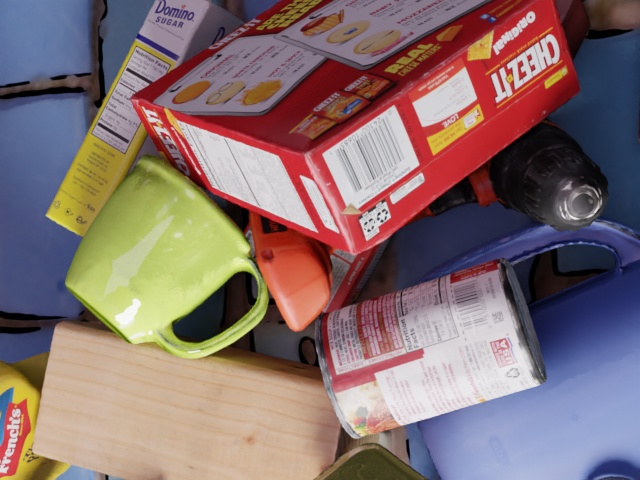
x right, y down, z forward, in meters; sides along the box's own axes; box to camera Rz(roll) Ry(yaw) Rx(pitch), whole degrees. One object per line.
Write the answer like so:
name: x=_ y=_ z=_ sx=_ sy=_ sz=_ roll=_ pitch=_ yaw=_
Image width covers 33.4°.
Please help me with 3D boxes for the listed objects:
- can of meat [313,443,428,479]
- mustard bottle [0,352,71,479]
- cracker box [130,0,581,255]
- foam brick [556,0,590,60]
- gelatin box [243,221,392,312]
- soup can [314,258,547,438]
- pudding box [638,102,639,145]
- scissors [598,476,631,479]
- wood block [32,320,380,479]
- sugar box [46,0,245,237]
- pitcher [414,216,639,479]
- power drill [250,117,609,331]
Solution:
can of meat: x=0.046 y=0.171 z=0.588 sx=0.057 sy=0.102 sz=0.084 roll=-37 pitch=111 yaw=-14
mustard bottle: x=-0.221 y=0.123 z=0.700 sx=0.058 sy=0.191 sz=0.096 roll=27 pitch=95 yaw=19
cracker box: x=0.012 y=-0.083 z=0.609 sx=0.164 sy=0.072 sz=0.214 roll=-36 pitch=30 yaw=-19
foam brick: x=0.128 y=-0.128 z=0.656 sx=0.053 sy=0.078 sz=0.051 roll=27 pitch=96 yaw=19
gelatin box: x=-0.005 y=0.001 z=0.719 sx=0.089 sy=0.030 sz=0.073 roll=31 pitch=97 yaw=18
soup can: x=0.056 y=0.055 z=0.545 sx=0.102 sy=0.068 sz=0.068 roll=-19 pitch=80 yaw=14
pudding box: x=0.239 y=-0.110 z=0.635 sx=0.090 sy=0.039 sz=0.113 roll=2 pitch=87 yaw=20
scissors: x=0.223 y=0.177 z=0.574 sx=0.201 sy=0.016 sz=0.096 roll=38 pitch=104 yaw=-19
wood block: x=-0.071 y=0.116 z=0.702 sx=0.206 sy=0.090 sz=0.090 roll=10 pitch=89 yaw=20
sugar box: x=-0.110 y=-0.080 z=0.729 sx=0.048 sy=0.093 sz=0.176 roll=28 pitch=95 yaw=21
pitcher: x=0.172 y=0.066 z=0.598 sx=0.243 sy=0.149 sz=0.145 roll=-29 pitch=47 yaw=12
power drill: x=0.056 y=-0.016 z=0.609 sx=0.187 sy=0.184 sz=0.057 roll=-23 pitch=107 yaw=1
